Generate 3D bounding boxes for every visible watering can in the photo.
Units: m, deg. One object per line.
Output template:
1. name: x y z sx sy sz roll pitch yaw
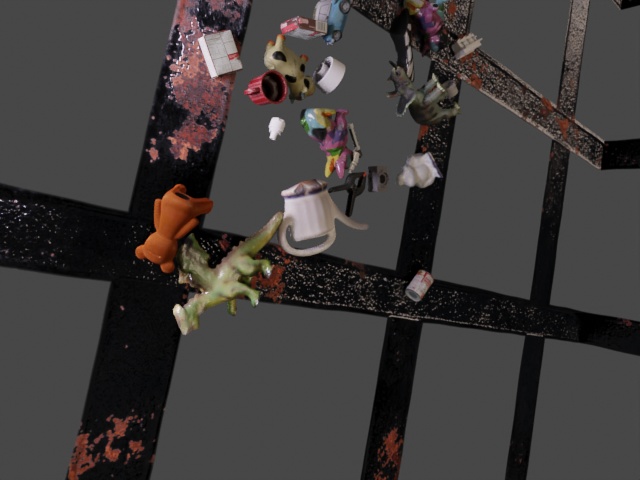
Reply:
1. watering can: 0.005 -0.080 1.596 0.351 0.104 0.222 -19 103 -36

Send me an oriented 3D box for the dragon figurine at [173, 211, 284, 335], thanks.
1. dragon figurine: -0.265 0.064 1.389 0.241 0.122 0.415 28 73 -29

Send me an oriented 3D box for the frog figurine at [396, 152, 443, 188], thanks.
1. frog figurine: 0.351 -0.245 1.899 0.159 0.125 0.135 -29 126 4
